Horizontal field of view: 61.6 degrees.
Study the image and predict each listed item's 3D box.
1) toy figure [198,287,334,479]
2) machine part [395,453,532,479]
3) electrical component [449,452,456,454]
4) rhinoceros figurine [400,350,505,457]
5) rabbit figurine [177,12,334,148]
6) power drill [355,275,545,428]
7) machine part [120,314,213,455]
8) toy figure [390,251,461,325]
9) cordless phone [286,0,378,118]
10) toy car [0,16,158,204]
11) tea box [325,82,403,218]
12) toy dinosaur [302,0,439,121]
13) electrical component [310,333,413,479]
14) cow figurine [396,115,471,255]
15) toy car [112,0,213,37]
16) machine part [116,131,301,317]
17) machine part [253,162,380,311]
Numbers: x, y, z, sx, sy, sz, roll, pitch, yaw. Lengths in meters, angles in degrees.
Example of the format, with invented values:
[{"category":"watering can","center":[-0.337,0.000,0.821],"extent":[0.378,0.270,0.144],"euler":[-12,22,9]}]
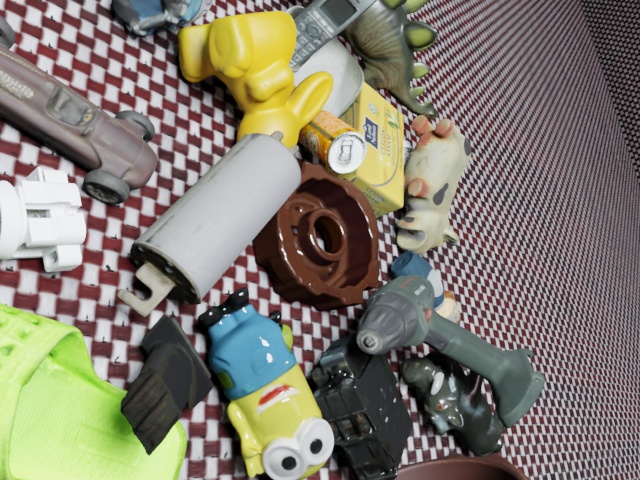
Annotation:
[{"category":"toy figure","center":[-0.047,0.135,0.500],"extent":[0.180,0.082,0.089],"euler":[61,10,5]},{"category":"machine part","center":[0.106,0.273,0.479],"extent":[0.201,0.201,0.087],"euler":[138,-65,-85]},{"category":"electrical component","center":[0.195,0.330,0.713],"extent":[0.094,0.021,0.063],"euler":[52,42,-17]},{"category":"rhinoceros figurine","center":[0.177,0.214,0.719],"extent":[0.190,0.073,0.112],"euler":[48,54,-23]},{"category":"rabbit figurine","center":[-0.068,-0.163,0.612],"extent":[0.162,0.122,0.173],"euler":[-25,110,-47]},{"category":"power drill","center":[0.143,0.124,0.615],"extent":[0.207,0.086,0.232],"euler":[27,16,6]},{"category":"machine part","center":[-0.119,0.108,0.425],"extent":[0.139,0.039,0.084],"euler":[-114,179,-81]},{"category":"toy figure","center":[0.158,0.085,0.769],"extent":[0.064,0.058,0.154],"euler":[-43,111,-8]},{"category":"cordless phone","center":[0.021,-0.245,0.679],"extent":[0.146,0.184,0.089],"euler":[39,42,-28]},{"category":"toy car","center":[-0.226,-0.111,0.450],"extent":[0.202,0.053,0.089],"euler":[37,52,-32]},{"category":"tea box","center":[0.064,-0.124,0.757],"extent":[0.098,0.068,0.169],"euler":[28,54,-37]},{"category":"toy dinosaur","center":[0.041,-0.326,0.731],"extent":[0.471,0.199,0.105],"euler":[39,44,-31]},{"category":"electrical component","center":[0.044,0.173,0.577],"extent":[0.134,0.058,0.115],"euler":[64,20,-4]},{"category":"cow figurine","center":[0.165,-0.070,0.796],"extent":[0.127,0.086,0.195],"euler":[24,85,-38]},{"category":"toy car","center":[-0.157,-0.290,0.575],"extent":[0.103,0.109,0.161],"euler":[8,74,-65]},{"category":"machine part","center":[-0.092,-0.024,0.508],"extent":[0.079,0.079,0.243],"euler":[49,54,-19]},{"category":"machine part","center":[-0.001,-0.002,0.636],"extent":[0.179,0.056,0.179],"euler":[21,58,-39]}]
